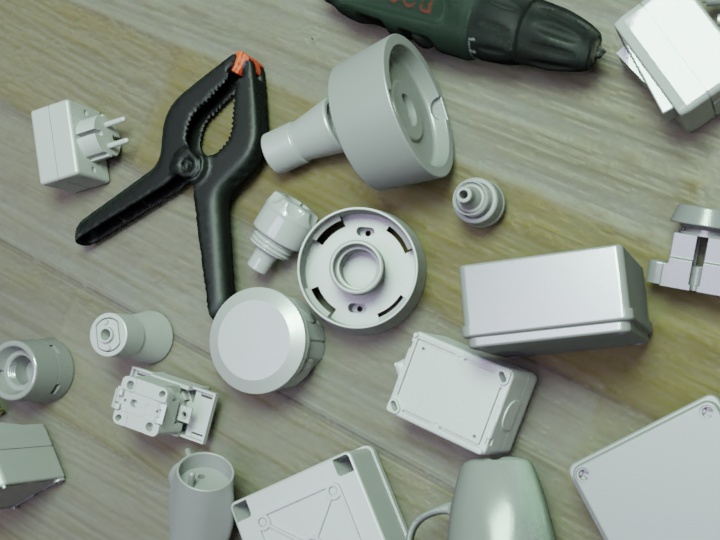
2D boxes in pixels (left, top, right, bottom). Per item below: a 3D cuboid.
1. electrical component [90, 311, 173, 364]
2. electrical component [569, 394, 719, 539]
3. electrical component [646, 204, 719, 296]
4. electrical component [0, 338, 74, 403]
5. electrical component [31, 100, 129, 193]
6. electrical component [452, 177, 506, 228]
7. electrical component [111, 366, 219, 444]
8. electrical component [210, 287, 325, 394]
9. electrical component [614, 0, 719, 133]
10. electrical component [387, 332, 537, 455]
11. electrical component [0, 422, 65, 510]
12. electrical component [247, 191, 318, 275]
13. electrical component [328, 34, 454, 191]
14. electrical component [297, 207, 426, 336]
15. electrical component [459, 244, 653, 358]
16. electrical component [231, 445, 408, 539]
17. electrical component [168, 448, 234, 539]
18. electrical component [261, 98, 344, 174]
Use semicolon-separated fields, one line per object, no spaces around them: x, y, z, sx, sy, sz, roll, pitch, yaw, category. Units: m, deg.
-0.186;0.053;0.865;0.044;0.065;0.044;-2;84;21;electrical component
0.212;0.152;0.703;0.109;0.056;0.108;-31;75;16;electrical component
0.230;-0.014;0.720;0.066;0.048;0.055;11;96;22;electrical component
-0.279;0.085;0.908;0.055;0.047;0.055;-2;84;21;electrical component
-0.229;-0.108;0.907;0.077;0.047;0.065;-14;80;20;electrical component
0.082;-0.050;0.771;0.035;0.061;0.035;-2;85;21;electrical component
-0.158;0.107;0.850;0.081;0.064;0.042;14;91;22;electrical component
-0.070;0.055;0.827;0.080;0.051;0.080;-2;84;21;electrical component
0.213;-0.147;0.730;0.061;0.062;0.096;-35;73;15;electrical component
0.069;0.085;0.767;0.096;0.061;0.061;22;93;30;electrical component
-0.303;0.161;0.883;0.062;0.096;0.061;-31;74;16;electrical component
-0.065;-0.026;0.837;0.043;0.043;0.062;36;99;21;electrical component
0.017;-0.109;0.781;0.060;0.108;0.108;-17;79;25;electrical component
0.000;0.000;0.811;0.099;0.064;0.099;-1;86;8;electrical component
0.133;0.023;0.720;0.109;0.109;0.056;-8;79;21;electrical component
-0.023;0.200;0.791;0.109;0.056;0.108;-27;76;17;electrical component
-0.127;0.172;0.835;0.079;0.043;0.077;-121;35;-51;electrical component
-0.044;-0.101;0.838;0.065;0.044;0.044;-21;77;23;electrical component
